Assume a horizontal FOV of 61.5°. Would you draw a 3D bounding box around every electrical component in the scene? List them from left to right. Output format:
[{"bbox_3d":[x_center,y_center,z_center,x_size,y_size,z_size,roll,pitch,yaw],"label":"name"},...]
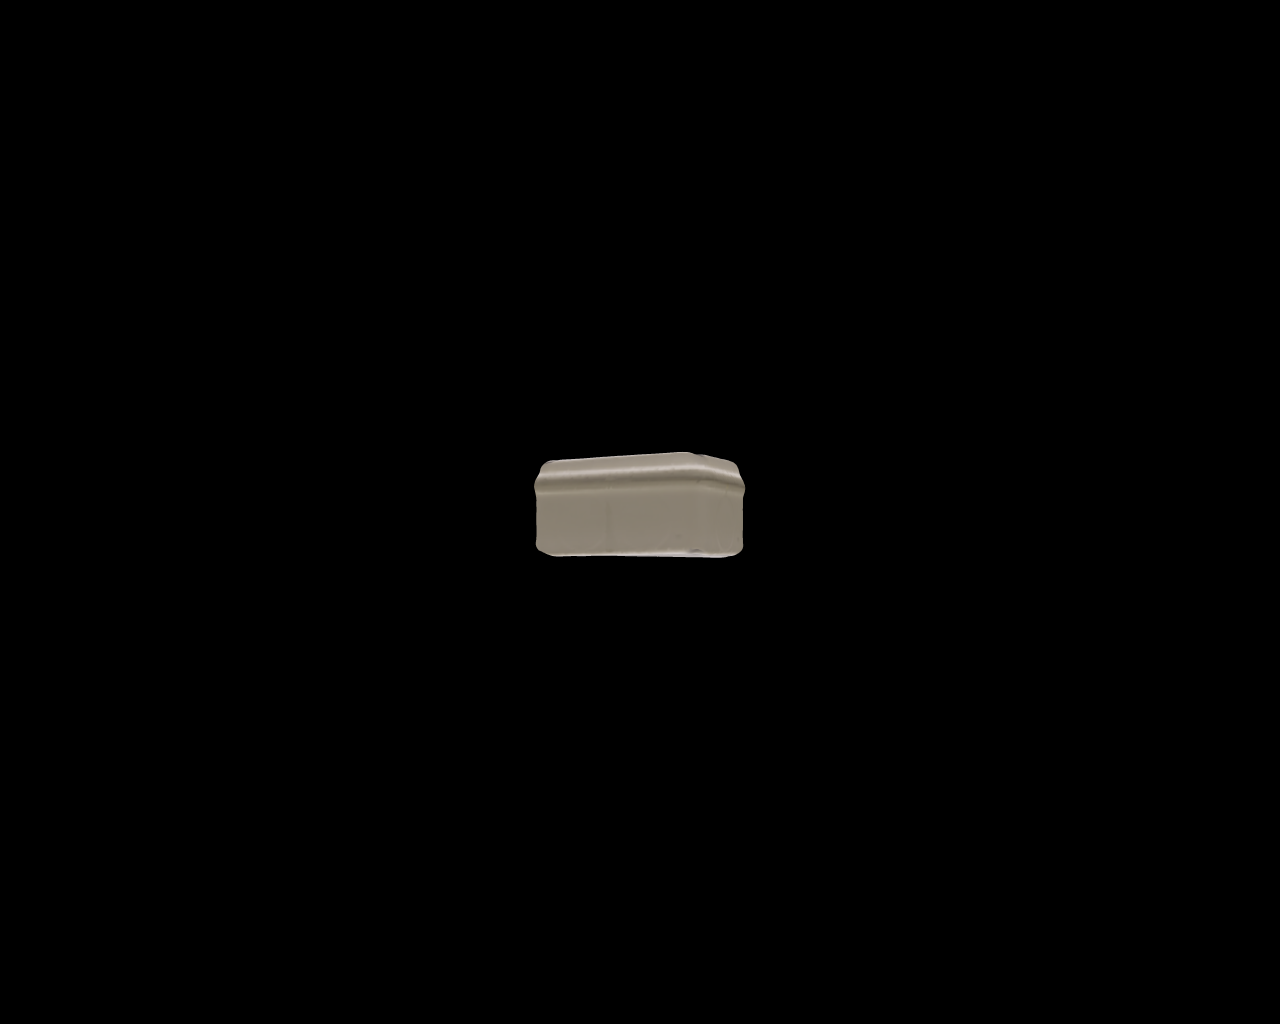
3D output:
[{"bbox_3d":[0.001,-0.003,0.650,0.113,0.057,0.078,-1,-3,23],"label":"electrical component"}]
